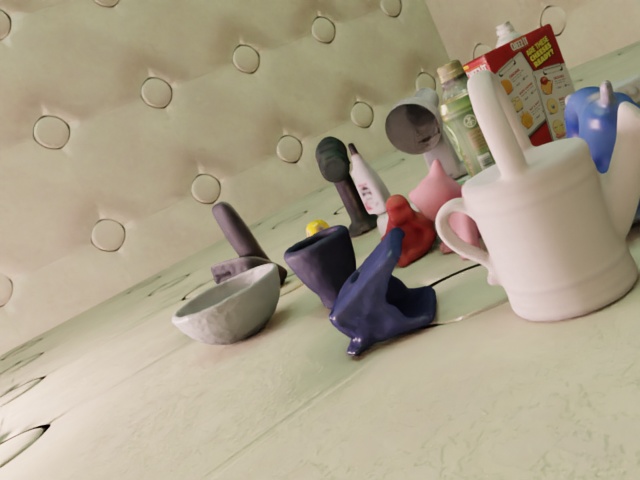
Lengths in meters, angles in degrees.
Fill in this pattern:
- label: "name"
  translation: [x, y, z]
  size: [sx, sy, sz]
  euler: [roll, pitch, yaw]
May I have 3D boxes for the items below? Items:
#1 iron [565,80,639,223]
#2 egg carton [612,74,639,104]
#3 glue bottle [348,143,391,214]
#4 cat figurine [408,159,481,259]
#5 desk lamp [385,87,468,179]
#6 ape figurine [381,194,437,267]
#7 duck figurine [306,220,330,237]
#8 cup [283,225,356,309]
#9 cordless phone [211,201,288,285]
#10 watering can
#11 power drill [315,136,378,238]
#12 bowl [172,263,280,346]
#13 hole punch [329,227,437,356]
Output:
- label: "iron"
  translation: [0.291, -0.098, 0.596]
  size: [0.118, 0.141, 0.258]
  euler: [-23, 9, 16]
- label: "egg carton"
  translation: [0.516, -0.235, 1.005]
  size: [0.150, 0.069, 0.107]
  euler: [-28, 9, -11]
- label: "glue bottle"
  translation: [0.104, -0.140, 1.298]
  size: [0.037, 0.173, 0.078]
  euler: [-32, 11, -35]
- label: "cat figurine"
  translation: [0.165, -0.045, 0.722]
  size: [0.067, 0.118, 0.127]
  euler: [-27, 9, -10]
- label: "desk lamp"
  translation: [0.249, -0.230, 1.278]
  size: [0.117, 0.213, 0.204]
  euler: [-20, 10, 34]
- label: "ape figurine"
  translation: [0.117, -0.019, 0.795]
  size: [0.077, 0.092, 0.076]
  euler: [-22, 9, 24]
- label: "duck figurine"
  translation: [0.009, 0.004, 0.999]
  size: [0.077, 0.086, 0.105]
  euler: [-22, 9, 24]
- label: "cup"
  translation: [0.003, 0.042, 0.751]
  size: [0.092, 0.095, 0.117]
  euler: [-33, 11, -38]
- label: "cordless phone"
  translation: [-0.155, 0.019, 1.049]
  size: [0.147, 0.185, 0.094]
  euler: [-16, 13, 48]
- label: "watering can"
  translation: [0.172, -0.047, 0.450]
  size: [0.172, 0.194, 0.101]
  euler: [-25, 9, 8]
- label: "power drill"
  translation: [0.051, -0.117, 1.192]
  size: [0.075, 0.208, 0.229]
  euler: [-25, 9, 6]
- label: "bowl"
  translation: [-0.121, 0.102, 0.821]
  size: [0.167, 0.075, 0.167]
  euler: [-25, 8, 4]
- label: "hole punch"
  translation: [0.055, 0.048, 0.573]
  size: [0.101, 0.091, 0.109]
  euler: [-24, 9, 15]
